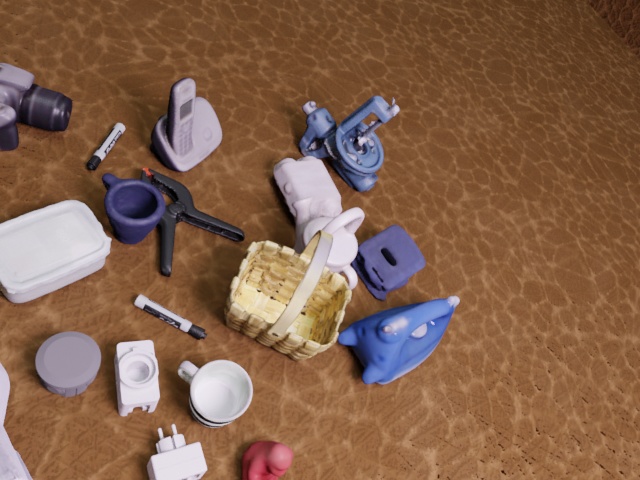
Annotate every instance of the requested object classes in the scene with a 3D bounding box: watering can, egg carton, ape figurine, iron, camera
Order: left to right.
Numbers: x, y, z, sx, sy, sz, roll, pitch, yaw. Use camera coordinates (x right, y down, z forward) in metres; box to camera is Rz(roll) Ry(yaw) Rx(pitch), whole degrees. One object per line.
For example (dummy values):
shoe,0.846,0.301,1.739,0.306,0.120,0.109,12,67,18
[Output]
camera,-0.500,-0.226,0.964,0.137,0.100,0.143,14,51,-16
ape figurine,-0.067,0.307,0.786,0.078,0.092,0.076,-17,65,-34
egg carton,-0.026,-0.097,1.117,0.107,0.069,0.150,-12,62,-32
watering can,0.007,0.004,0.976,0.173,0.194,0.101,36,49,3
iron,0.164,0.143,0.984,0.259,0.141,0.118,-19,66,-35

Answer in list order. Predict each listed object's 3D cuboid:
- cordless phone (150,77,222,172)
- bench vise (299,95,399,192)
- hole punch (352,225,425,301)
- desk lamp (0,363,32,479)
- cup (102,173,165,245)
cordless phone,-0.231,-0.226,1.037,0.094,0.185,0.148,34,49,2
bench vise,0.054,-0.217,1.144,0.207,0.219,0.121,27,49,-5
hole punch,0.128,0.041,1.075,0.101,0.091,0.108,-22,68,-36
desk lamp,-0.367,0.237,0.612,0.118,0.213,0.203,-27,71,-37
cup,-0.312,-0.045,0.925,0.117,0.095,0.092,42,49,8
